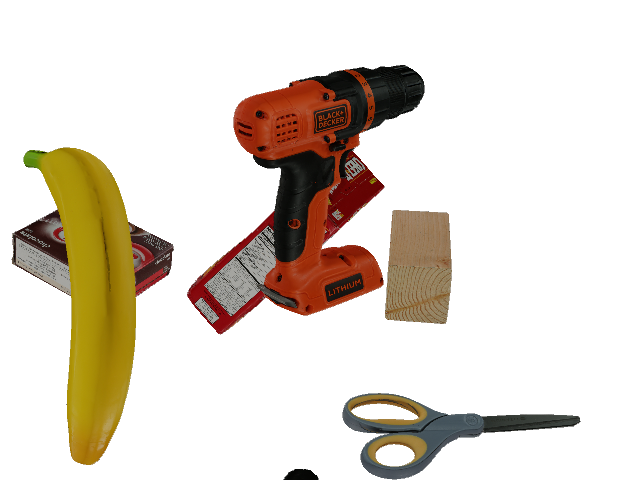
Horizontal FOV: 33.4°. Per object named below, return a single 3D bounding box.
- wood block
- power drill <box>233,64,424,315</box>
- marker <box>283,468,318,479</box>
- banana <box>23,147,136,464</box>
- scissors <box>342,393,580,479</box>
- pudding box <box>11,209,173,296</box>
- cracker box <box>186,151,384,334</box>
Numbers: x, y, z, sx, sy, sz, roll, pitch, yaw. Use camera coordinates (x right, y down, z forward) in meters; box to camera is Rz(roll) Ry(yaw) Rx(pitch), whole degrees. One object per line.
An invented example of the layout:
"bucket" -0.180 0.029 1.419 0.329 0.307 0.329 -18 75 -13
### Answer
"wood block" 0.147 0.035 1.595 0.091 0.090 0.206 4 24 4
"power drill" 0.013 -0.045 0.872 0.184 0.188 0.057 -18 27 -35
"marker" -0.029 0.125 0.419 0.020 0.020 0.121 0 19 26
"banana" -0.131 0.024 0.609 0.037 0.198 0.070 2 -25 -35
"scissors" 0.117 0.166 0.880 0.202 0.016 0.096 8 37 3
"pudding box" -0.202 0.013 0.949 0.114 0.039 0.089 24 33 20
"cracker box" -0.042 -0.001 1.255 0.214 0.072 0.164 -42 0 29
